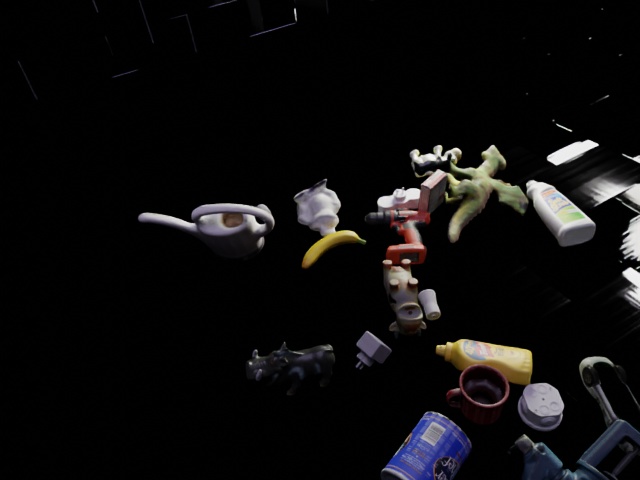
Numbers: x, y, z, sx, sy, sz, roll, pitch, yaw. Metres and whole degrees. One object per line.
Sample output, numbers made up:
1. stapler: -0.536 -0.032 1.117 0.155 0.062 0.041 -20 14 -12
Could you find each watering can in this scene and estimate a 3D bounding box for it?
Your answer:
1. watering can: -0.288 -0.028 1.390 0.347 0.219 0.106 -2 59 7

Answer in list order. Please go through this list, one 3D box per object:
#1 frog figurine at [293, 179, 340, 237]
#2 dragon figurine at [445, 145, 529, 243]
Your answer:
1. frog figurine: 0.005 -0.076 1.507 0.139 0.120 0.161 -24 78 -30
2. dragon figurine: 0.481 -0.129 1.483 0.243 0.119 0.420 7 51 5
